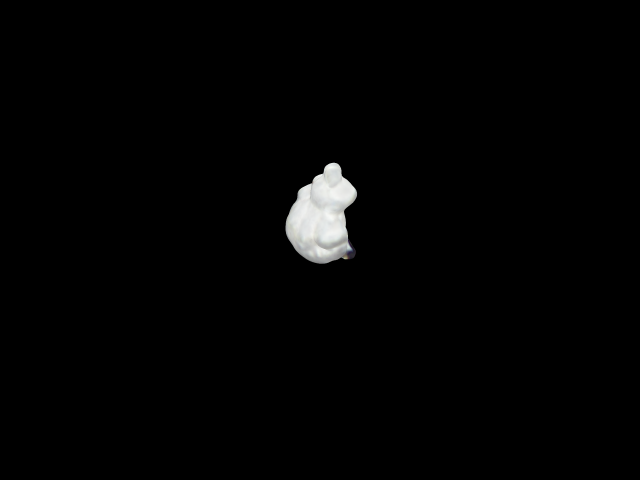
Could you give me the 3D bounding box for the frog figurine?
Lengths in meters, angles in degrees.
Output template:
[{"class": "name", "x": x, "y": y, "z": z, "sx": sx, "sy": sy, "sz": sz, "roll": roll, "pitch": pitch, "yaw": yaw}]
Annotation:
[{"class": "frog figurine", "x": 0.003, "y": -0.043, "z": 0.850, "sx": 0.123, "sy": 0.140, "sz": 0.156, "roll": -10, "pitch": -35, "yaw": -7}]
